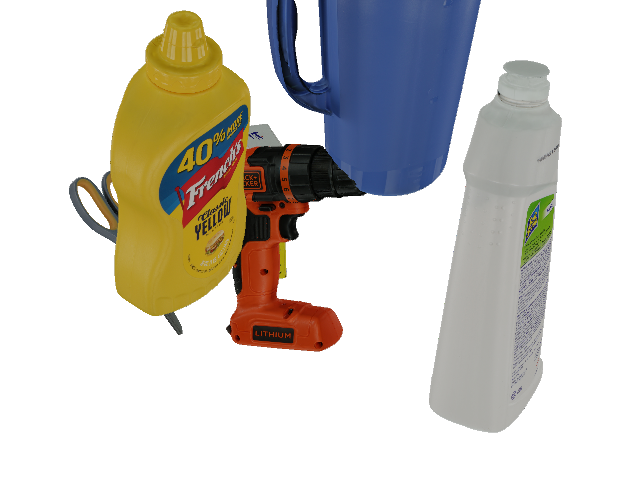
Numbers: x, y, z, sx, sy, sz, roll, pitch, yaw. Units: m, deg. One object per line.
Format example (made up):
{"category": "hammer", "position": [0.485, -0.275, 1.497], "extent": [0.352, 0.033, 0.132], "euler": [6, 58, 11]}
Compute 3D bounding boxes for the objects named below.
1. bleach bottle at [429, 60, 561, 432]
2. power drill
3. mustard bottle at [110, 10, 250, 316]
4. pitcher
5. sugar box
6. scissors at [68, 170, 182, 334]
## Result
{"category": "bleach bottle", "position": [0.123, 0.001, 0.712], "extent": [0.068, 0.251, 0.102], "euler": [16, 32, 23]}
{"category": "power drill", "position": [-0.026, 0.004, 0.972], "extent": [0.185, 0.188, 0.057], "euler": [2, 16, 27]}
{"category": "mustard bottle", "position": [-0.080, -0.048, 0.618], "extent": [0.058, 0.192, 0.096], "euler": [31, 50, 22]}
{"category": "pitcher", "position": [0.049, -0.152, 0.856], "extent": [0.149, 0.243, 0.144], "euler": [17, 49, 14]}
{"category": "sugar box", "position": [-0.073, -0.047, 1.325], "extent": [0.048, 0.176, 0.093], "euler": [-9, 25, -11]}
{"category": "scissors", "position": [-0.200, 0.003, 1.183], "extent": [0.016, 0.201, 0.096], "euler": [-27, 21, 35]}
